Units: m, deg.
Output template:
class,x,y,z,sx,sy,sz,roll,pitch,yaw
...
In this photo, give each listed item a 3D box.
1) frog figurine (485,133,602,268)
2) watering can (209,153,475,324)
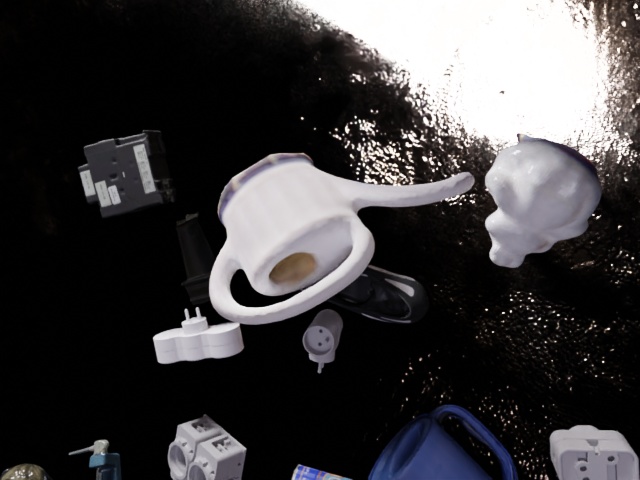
class,x,y,z,sx,sy,sz,roll,pitch,yaw
frog figurine,0.260,-0.041,0.638,0.136,0.123,0.159,33,92,-14
watering can,0.002,-0.033,0.666,0.348,0.102,0.229,-32,51,-4
